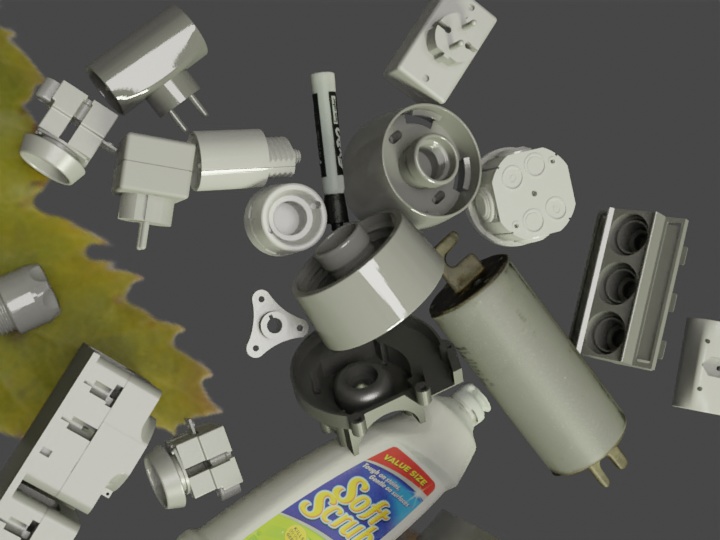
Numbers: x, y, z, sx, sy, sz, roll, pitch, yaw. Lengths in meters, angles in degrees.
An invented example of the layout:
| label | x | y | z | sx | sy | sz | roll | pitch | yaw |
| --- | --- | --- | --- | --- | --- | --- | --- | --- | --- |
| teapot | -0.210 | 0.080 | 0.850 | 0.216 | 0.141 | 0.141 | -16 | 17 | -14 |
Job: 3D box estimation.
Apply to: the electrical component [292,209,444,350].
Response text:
| label | x | y | z | sx | sy | sz | roll | pitch | yaw |
| --- | --- | --- | --- | --- | --- | --- | --- | --- | --- |
| electrical component | 0.000 | 0.000 | 0.781 | 0.108 | 0.108 | 0.060 | -42 | 109 | -14 |

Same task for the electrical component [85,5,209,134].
| label | x | y | z | sx | sy | sz | roll | pitch | yaw |
| --- | --- | --- | --- | --- | --- | --- | --- | --- | --- |
| electrical component | -0.142 | -0.136 | 0.773 | 0.077 | 0.043 | 0.079 | -40 | 102 | -14 |

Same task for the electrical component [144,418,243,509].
| label | x | y | z | sx | sy | sz | roll | pitch | yaw |
| --- | --- | --- | --- | --- | --- | --- | --- | --- | --- |
| electrical component | -0.122 | 0.142 | 0.778 | 0.055 | 0.048 | 0.066 | -22 | 97 | -25 |

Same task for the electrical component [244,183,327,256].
| label | x | y | z | sx | sy | sz | roll | pitch | yaw |
| --- | --- | --- | --- | --- | --- | --- | --- | --- | --- |
| electrical component | -0.054 | -0.038 | 0.799 | 0.055 | 0.047 | 0.055 | 0 | 90 | -18 |

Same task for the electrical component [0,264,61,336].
| label | x | y | z | sx | sy | sz | roll | pitch | yaw |
| --- | --- | --- | --- | --- | --- | --- | --- | --- | --- |
| electrical component | -0.241 | 0.025 | 0.740 | 0.062 | 0.043 | 0.043 | -26 | 98 | -15 |

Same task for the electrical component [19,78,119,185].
| label | x | y | z | sx | sy | sz | roll | pitch | yaw |
| --- | --- | --- | --- | --- | --- | --- | --- | --- | --- |
| electrical component | -0.205 | -0.093 | 0.752 | 0.066 | 0.048 | 0.055 | 33 | 73 | -15 |

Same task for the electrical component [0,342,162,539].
| label | x | y | z | sx | sy | sz | roll | pitch | yaw |
| --- | --- | --- | --- | --- | --- | --- | --- | --- | --- |
| electrical component | -0.206 | 0.146 | 0.718 | 0.060 | 0.105 | 0.186 | 33 | 80 | -15 |

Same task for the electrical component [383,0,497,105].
| label | x | y | z | sx | sy | sz | roll | pitch | yaw |
| --- | --- | --- | --- | --- | --- | --- | --- | --- | --- |
| electrical component | 0.068 | -0.174 | 0.824 | 0.047 | 0.076 | 0.083 | 35 | 80 | -15 |

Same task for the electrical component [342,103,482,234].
| label | x | y | z | sx | sy | sz | roll | pitch | yaw |
| --- | --- | --- | --- | --- | --- | --- | --- | --- | --- |
| electrical component | 0.042 | -0.078 | 0.835 | 0.099 | 0.064 | 0.099 | 5 | 79 | -28 |

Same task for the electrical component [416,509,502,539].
| label | x | y | z | sx | sy | sz | roll | pitch | yaw |
| --- | --- | --- | --- | --- | --- | --- | --- | --- | --- |
| electrical component | 0.080 | 0.243 | 0.788 | 0.061 | 0.150 | 0.089 | 46 | 77 | -12 |

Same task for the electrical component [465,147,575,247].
| label | x | y | z | sx | sy | sz | roll | pitch | yaw |
| --- | --- | --- | --- | --- | --- | --- | --- | --- | --- |
| electrical component | 0.127 | -0.059 | 0.857 | 0.080 | 0.051 | 0.080 | 0 | 90 | -18 |

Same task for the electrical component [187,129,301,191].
| label | x | y | z | sx | sy | sz | roll | pitch | yaw |
| --- | --- | --- | --- | --- | --- | --- | --- | --- | --- |
| electrical component | -0.083 | -0.082 | 0.789 | 0.081 | 0.043 | 0.043 | -5 | 91 | -23 |

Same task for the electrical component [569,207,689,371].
| label | x | y | z | sx | sy | sz | roll | pitch | yaw |
| --- | --- | --- | --- | --- | --- | --- | --- | --- | --- |
| electrical component | 0.223 | 0.017 | 0.877 | 0.063 | 0.079 | 0.121 | 20 | 83 | -46 |

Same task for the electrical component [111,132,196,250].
| label | x | y | z | sx | sy | sz | roll | pitch | yaw |
| --- | --- | --- | --- | --- | --- | --- | --- | --- | --- |
| electrical component | -0.149 | -0.052 | 0.758 | 0.047 | 0.066 | 0.076 | 9 | 87 | -18 |

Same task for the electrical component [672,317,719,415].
| label | x | y | z | sx | sy | sz | roll | pitch | yaw |
| --- | --- | --- | --- | --- | --- | --- | --- | --- | --- |
| electrical component | 0.310 | 0.085 | 0.920 | 0.079 | 0.043 | 0.077 | 12 | 86 | -18 |
